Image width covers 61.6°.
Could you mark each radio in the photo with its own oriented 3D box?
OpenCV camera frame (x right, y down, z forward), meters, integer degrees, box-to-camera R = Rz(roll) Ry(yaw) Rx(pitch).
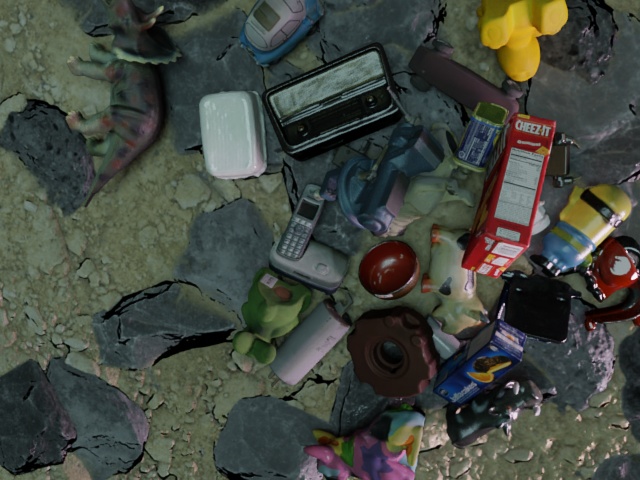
[{"bbox_3d":[0.025,-0.237,0.951,0.230,0.073,0.131,-20,84,14],"label":"radio"}]

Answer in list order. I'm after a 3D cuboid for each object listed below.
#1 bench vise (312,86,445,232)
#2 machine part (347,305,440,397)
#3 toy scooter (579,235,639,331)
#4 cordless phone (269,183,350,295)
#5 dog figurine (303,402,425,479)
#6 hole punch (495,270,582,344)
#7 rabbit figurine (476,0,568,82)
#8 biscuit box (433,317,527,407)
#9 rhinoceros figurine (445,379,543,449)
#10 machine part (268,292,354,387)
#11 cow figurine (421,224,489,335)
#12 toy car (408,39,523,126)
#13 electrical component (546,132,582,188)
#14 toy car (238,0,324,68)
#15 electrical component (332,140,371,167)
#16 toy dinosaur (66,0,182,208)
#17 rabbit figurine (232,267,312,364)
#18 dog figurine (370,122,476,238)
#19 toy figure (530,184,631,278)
[{"bbox_3d":[0.080,-0.111,0.901,0.241,0.128,0.223,-6,64,49],"label":"bench vise"},{"bbox_3d":[0.133,0.209,0.999,0.180,0.056,0.179,10,110,29],"label":"machine part"},{"bbox_3d":[0.507,0.089,0.929,0.135,0.075,0.183,-28,98,14],"label":"toy scooter"},{"bbox_3d":[-0.001,-0.003,1.008,0.147,0.088,0.184,22,86,7],"label":"cordless phone"},{"bbox_3d":[0.084,0.392,1.041,0.219,0.108,0.191,9,102,11],"label":"dog figurine"},{"bbox_3d":[0.378,0.124,0.961,0.142,0.092,0.115,13,74,10],"label":"hole punch"},{"bbox_3d":[0.307,-0.337,0.864,0.122,0.173,0.162,-23,50,12],"label":"rabbit figurine"},{"bbox_3d":[0.277,0.221,0.951,0.063,0.059,0.202,31,136,3],"label":"biscuit box"},{"bbox_3d":[0.312,0.310,0.982,0.190,0.112,0.073,-38,89,22],"label":"rhinoceros figurine"},{"bbox_3d":[-0.019,0.197,1.039,0.079,0.079,0.243,44,104,1],"label":"machine part"},{"bbox_3d":[0.248,0.076,0.970,0.127,0.085,0.194,9,98,13],"label":"cow figurine"},{"bbox_3d":[0.248,-0.266,0.924,0.202,0.053,0.089,33,128,5],"label":"toy car"},{"bbox_3d":[0.405,-0.134,0.926,0.078,0.045,0.102,-4,97,39],"label":"electrical component"},{"bbox_3d":[-0.079,-0.387,0.941,0.161,0.103,0.109,-41,90,12],"label":"toy car"},{"bbox_3d":[0.054,-0.149,0.997,0.063,0.021,0.094,27,104,5],"label":"electrical component"},{"bbox_3d":[-0.362,-0.256,1.012,0.192,0.131,0.404,6,107,10],"label":"toy dinosaur"},{"bbox_3d":[-0.102,0.168,1.026,0.121,0.159,0.170,23,118,-4],"label":"rabbit figurine"},{"bbox_3d":[0.159,-0.104,0.957,0.191,0.121,0.172,-18,55,33],"label":"dog figurine"},{"bbox_3d":[0.443,-0.014,0.908,0.082,0.089,0.180,38,94,-31],"label":"toy figure"}]
